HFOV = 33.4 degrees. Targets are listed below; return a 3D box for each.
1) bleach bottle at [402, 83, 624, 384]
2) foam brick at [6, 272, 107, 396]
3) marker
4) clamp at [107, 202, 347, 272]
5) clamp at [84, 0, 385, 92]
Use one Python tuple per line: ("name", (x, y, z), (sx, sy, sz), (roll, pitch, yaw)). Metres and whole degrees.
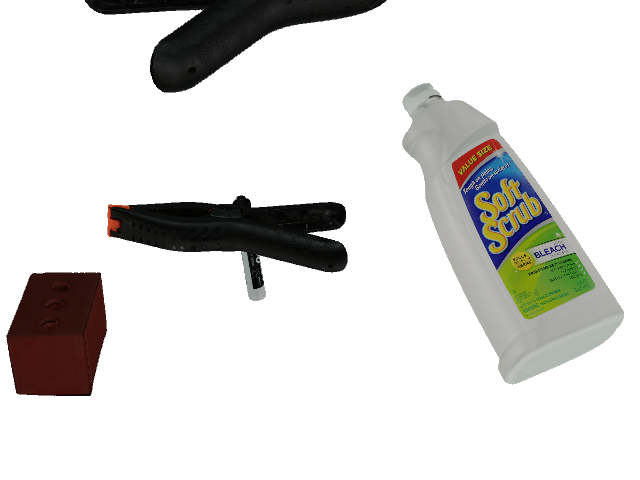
("bleach bottle", (0.128, -0.019, 0.837), (0.102, 0.251, 0.068), (-21, -26, -17))
("foam brick", (-0.182, 0.064, 0.744), (0.053, 0.051, 0.078), (0, 31, -2))
("marker", (-0.074, 0.008, 1.110), (0.020, 0.121, 0.020), (-5, 30, 3))
("clamp", (-0.073, -0.008, 0.889), (0.210, 0.036, 0.164), (2, 13, -6))
("clamp", (-0.024, -0.119, 0.516), (0.171, 0.039, 0.120), (-17, 44, -10))
